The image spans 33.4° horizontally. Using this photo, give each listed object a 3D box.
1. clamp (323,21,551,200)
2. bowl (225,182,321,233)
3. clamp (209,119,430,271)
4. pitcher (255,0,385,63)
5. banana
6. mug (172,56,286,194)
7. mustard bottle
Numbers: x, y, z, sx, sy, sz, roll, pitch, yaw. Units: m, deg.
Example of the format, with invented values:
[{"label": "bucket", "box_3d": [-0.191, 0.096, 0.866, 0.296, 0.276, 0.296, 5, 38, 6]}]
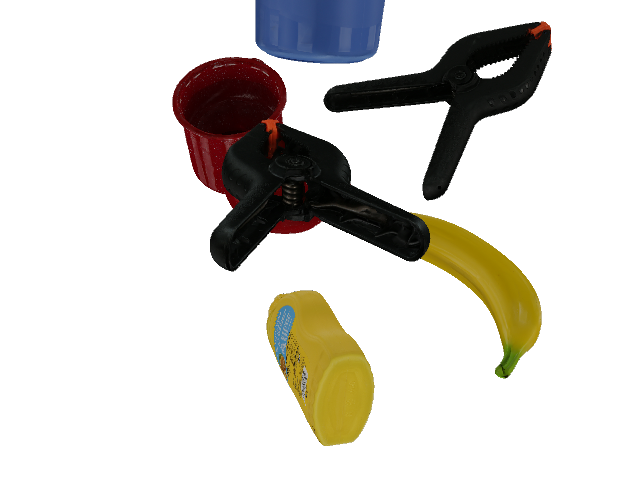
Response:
[{"label": "clamp", "box_3d": [0.128, -0.126, 0.951, 0.210, 0.165, 0.036, -28, -38, -8]}, {"label": "bowl", "box_3d": [-0.047, -0.052, 1.286, 0.162, 0.055, 0.162, 4, 26, -2]}, {"label": "clamp", "box_3d": [-0.023, -0.028, 0.627, 0.120, 0.039, 0.172, -1, 24, -24]}, {"label": "pitcher", "box_3d": [0.011, -0.273, 0.884, 0.145, 0.243, 0.149, 7, 19, 9]}, {"label": "banana", "box_3d": [0.114, 0.026, 0.834, 0.069, 0.037, 0.198, -15, 41, -24]}, {"label": "mug", "box_3d": [-0.069, -0.102, 0.900, 0.093, 0.117, 0.081, 10, -36, 10]}, {"label": "mustard bottle", "box_3d": [-0.009, 0.102, 1.006, 0.058, 0.096, 0.192, -6, 27, -18]}]
